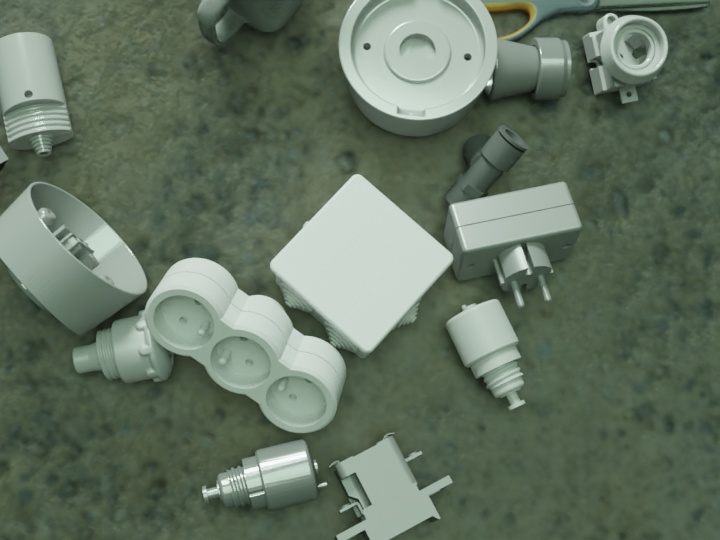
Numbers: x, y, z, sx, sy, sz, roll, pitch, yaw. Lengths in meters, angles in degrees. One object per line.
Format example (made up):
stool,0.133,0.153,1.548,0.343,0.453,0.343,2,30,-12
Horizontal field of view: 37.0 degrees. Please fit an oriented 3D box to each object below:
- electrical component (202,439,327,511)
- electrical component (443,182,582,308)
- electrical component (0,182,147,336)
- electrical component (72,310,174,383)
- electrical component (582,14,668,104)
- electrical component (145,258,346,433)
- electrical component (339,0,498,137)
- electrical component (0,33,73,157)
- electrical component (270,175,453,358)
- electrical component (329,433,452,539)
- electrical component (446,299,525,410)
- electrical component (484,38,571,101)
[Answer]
electrical component,-0.062,0.135,0.692,0.078,0.040,0.040,-13,77,-7
electrical component,0.108,-0.010,0.729,0.083,0.047,0.075,-12,65,-7
electrical component,-0.188,-0.008,0.691,0.064,0.099,0.099,-42,82,-6
electrical component,-0.156,0.053,0.704,0.062,0.048,0.048,-12,77,1
electrical component,0.190,-0.154,0.768,0.048,0.055,0.066,-12,91,-6
electrical component,-0.069,0.041,0.704,0.138,0.073,0.052,36,118,-10
electrical component,0.039,-0.146,0.756,0.108,0.060,0.108,0,78,0
electrical component,-0.225,-0.117,0.740,0.043,0.043,0.081,-14,77,-7
electrical component,0.000,0.000,0.725,0.100,0.048,0.099,41,77,6
electrical component,0.015,0.144,0.695,0.081,0.042,0.063,-26,76,-11
electrical component,0.088,0.056,0.722,0.040,0.040,0.078,-23,79,-9
electrical component,0.119,-0.144,0.771,0.055,0.045,0.045,-1,76,-5
